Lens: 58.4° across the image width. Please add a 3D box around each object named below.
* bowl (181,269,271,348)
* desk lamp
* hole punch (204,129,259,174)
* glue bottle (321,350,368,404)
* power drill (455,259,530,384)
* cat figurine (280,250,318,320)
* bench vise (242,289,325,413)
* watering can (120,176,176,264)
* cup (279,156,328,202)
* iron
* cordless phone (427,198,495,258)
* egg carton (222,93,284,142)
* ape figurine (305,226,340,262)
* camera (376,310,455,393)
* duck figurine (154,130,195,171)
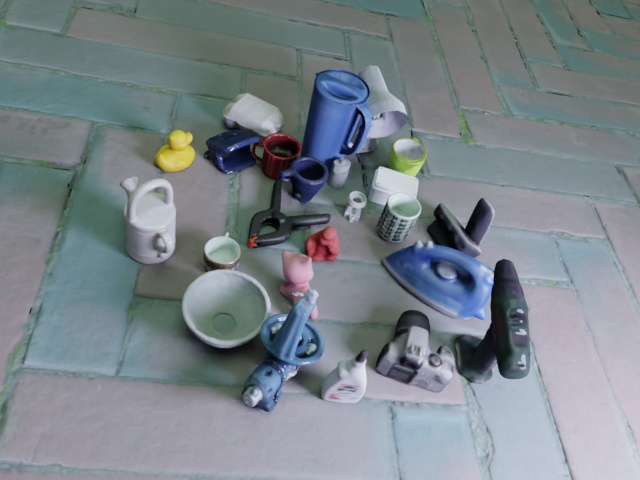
[{"bbox_3d":[-0.181,0.143,1.097,0.167,0.075,0.167,8,50,-10],"label":"bowl"},{"bbox_3d":[0.126,-0.326,1.482,0.118,0.213,0.203,-7,54,-21],"label":"desk lamp"},{"bbox_3d":[-0.215,-0.228,1.383,0.109,0.091,0.101,-29,64,-33],"label":"hole punch"},{"bbox_3d":[0.055,0.240,1.020,0.078,0.173,0.037,5,50,-12],"label":"glue bottle"},{"bbox_3d":[0.342,0.181,1.129,0.076,0.208,0.229,8,50,-10],"label":"power drill"},{"bbox_3d":[-0.038,0.084,1.158,0.067,0.118,0.127,-9,55,-23],"label":"cat figurine"},{"bbox_3d":[-0.053,0.194,0.995,0.121,0.220,0.207,17,49,-2],"label":"bench vise"},{"bbox_3d":[-0.341,-0.052,1.132,0.172,0.194,0.101,31,50,10],"label":"watering can"},{"bbox_3d":[-0.045,-0.134,1.352,0.118,0.095,0.091,-8,54,-22],"label":"cup"},{"bbox_3d":[0.269,0.064,1.249,0.258,0.141,0.119,26,49,6],"label":"iron"},{"bbox_3d":[0.339,-0.052,1.337,0.094,0.185,0.147,-16,57,-27],"label":"cordless phone"},{"bbox_3d":[-0.171,-0.316,1.483,0.150,0.069,0.107,27,49,6],"label":"egg carton"},{"bbox_3d":[0.012,0.004,1.256,0.077,0.092,0.076,35,51,14],"label":"ape figurine"},{"bbox_3d":[0.198,0.209,1.135,0.143,0.101,0.137,19,49,0],"label":"camera"},{"bbox_3d":[-0.339,-0.216,1.340,0.077,0.086,0.105,40,52,17],"label":"duck figurine"}]
